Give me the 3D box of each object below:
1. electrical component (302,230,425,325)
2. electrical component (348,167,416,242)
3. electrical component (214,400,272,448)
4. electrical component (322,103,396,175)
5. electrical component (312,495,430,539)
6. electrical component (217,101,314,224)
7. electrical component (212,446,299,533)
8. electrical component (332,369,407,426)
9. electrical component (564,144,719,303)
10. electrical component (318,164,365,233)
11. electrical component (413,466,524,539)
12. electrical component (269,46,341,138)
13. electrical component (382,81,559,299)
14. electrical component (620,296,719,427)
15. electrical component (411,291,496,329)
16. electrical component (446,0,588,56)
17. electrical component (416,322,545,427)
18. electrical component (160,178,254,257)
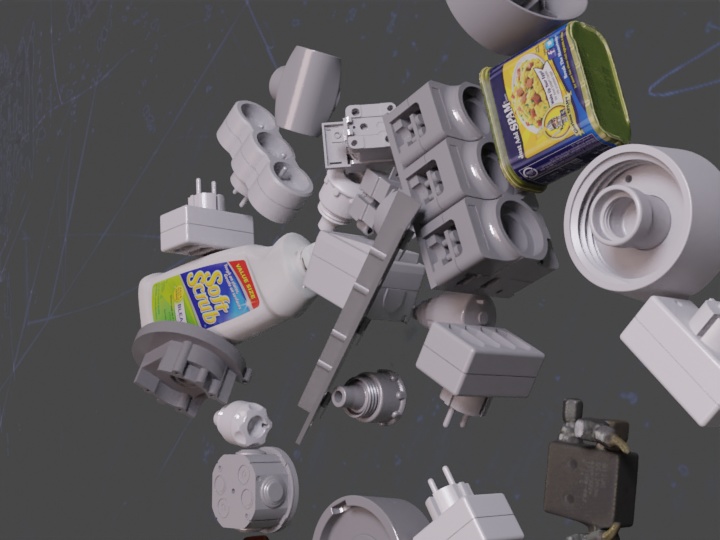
[{"bbox_3d":[0.000,0.000,0.919,0.096,0.062,0.061,29,106,44],"label":"electrical component"},{"bbox_3d":[0.026,-0.053,0.914,0.055,0.048,0.066,44,116,50],"label":"electrical component"},{"bbox_3d":[-0.118,0.148,1.042,0.062,0.043,0.043,3,86,49],"label":"electrical component"},{"bbox_3d":[0.009,-0.112,0.912,0.064,0.081,0.042,101,164,-77],"label":"electrical component"},{"bbox_3d":[0.018,0.235,0.868,0.108,0.060,0.108,-8,79,46],"label":"electrical component"},{"bbox_3d":[-0.102,-0.095,1.053,0.073,0.052,0.138,-52,51,29],"label":"electrical component"},{"bbox_3d":[-0.099,0.206,1.006,0.080,0.051,0.080,-9,78,46],"label":"electrical component"},{"bbox_3d":[0.005,0.106,0.900,0.048,0.062,0.048,-8,78,46],"label":"electrical component"},{"bbox_3d":[0.187,-0.033,0.722,0.108,0.060,0.108,-9,78,46],"label":"electrical component"},{"bbox_3d":[-0.017,-0.060,0.963,0.048,0.048,0.062,57,131,35],"label":"electrical component"},{"bbox_3d":[0.075,0.188,0.823,0.065,0.047,0.076,-48,52,32],"label":"electrical component"},{"bbox_3d":[-0.060,-0.173,1.023,0.079,0.044,0.077,26,104,46],"label":"electrical component"},{"bbox_3d":[0.086,-0.062,0.815,0.062,0.089,0.150,-34,60,39],"label":"electrical component"},{"bbox_3d":[0.224,0.044,0.681,0.075,0.047,0.083,-58,48,25],"label":"electrical component"},{"bbox_3d":[0.072,0.036,0.853,0.078,0.040,0.040,3,86,48],"label":"electrical component"},{"bbox_3d":[0.113,-0.211,0.805,0.064,0.099,0.099,-36,59,46],"label":"electrical component"},{"bbox_3d":[0.083,0.084,0.802,0.047,0.083,0.075,35,110,44],"label":"electrical component"},{"bbox_3d":[-0.153,-0.055,1.080,0.047,0.083,0.075,-16,72,45],"label":"electrical component"}]
